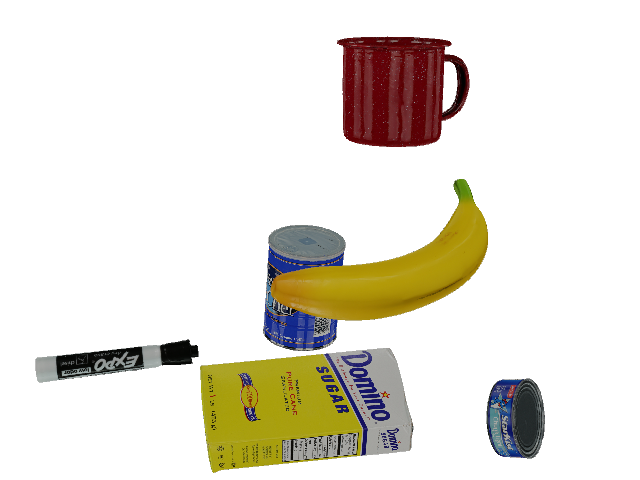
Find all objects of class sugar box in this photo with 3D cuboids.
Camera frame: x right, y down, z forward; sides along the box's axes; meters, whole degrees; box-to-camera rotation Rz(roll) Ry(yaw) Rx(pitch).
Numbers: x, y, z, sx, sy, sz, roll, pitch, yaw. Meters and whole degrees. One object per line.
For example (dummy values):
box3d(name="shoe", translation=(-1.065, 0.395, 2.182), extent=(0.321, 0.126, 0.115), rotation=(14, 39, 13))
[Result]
box3d(name="sugar box", translation=(-0.014, 0.146, 0.935), extent=(0.176, 0.048, 0.093), rotation=(-7, 43, -6))

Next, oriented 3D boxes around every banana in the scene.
box3d(name="banana", translation=(0.056, 0.018, 0.733), extent=(0.197, 0.037, 0.070), rotation=(-26, 54, -38))

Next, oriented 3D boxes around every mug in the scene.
box3d(name="mug", translation=(0.070, -0.124, 0.880), extent=(0.117, 0.081, 0.093), rotation=(-7, 17, -25))

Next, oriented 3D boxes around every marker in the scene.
box3d(name="marker", translation=(-0.153, 0.091, 0.807), extent=(0.121, 0.020, 0.020), rotation=(-6, 1, -7))

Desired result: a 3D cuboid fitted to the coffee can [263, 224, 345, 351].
box3d(name="coffee can", translation=(-0.023, 0.063, 1.437), extent=(0.103, 0.140, 0.103), rotation=(4, 24, -2))

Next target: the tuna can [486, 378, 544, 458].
box3d(name="tuna can", translation=(0.212, 0.193, 1.161), extent=(0.034, 0.086, 0.086), rotation=(-5, -3, 33))
